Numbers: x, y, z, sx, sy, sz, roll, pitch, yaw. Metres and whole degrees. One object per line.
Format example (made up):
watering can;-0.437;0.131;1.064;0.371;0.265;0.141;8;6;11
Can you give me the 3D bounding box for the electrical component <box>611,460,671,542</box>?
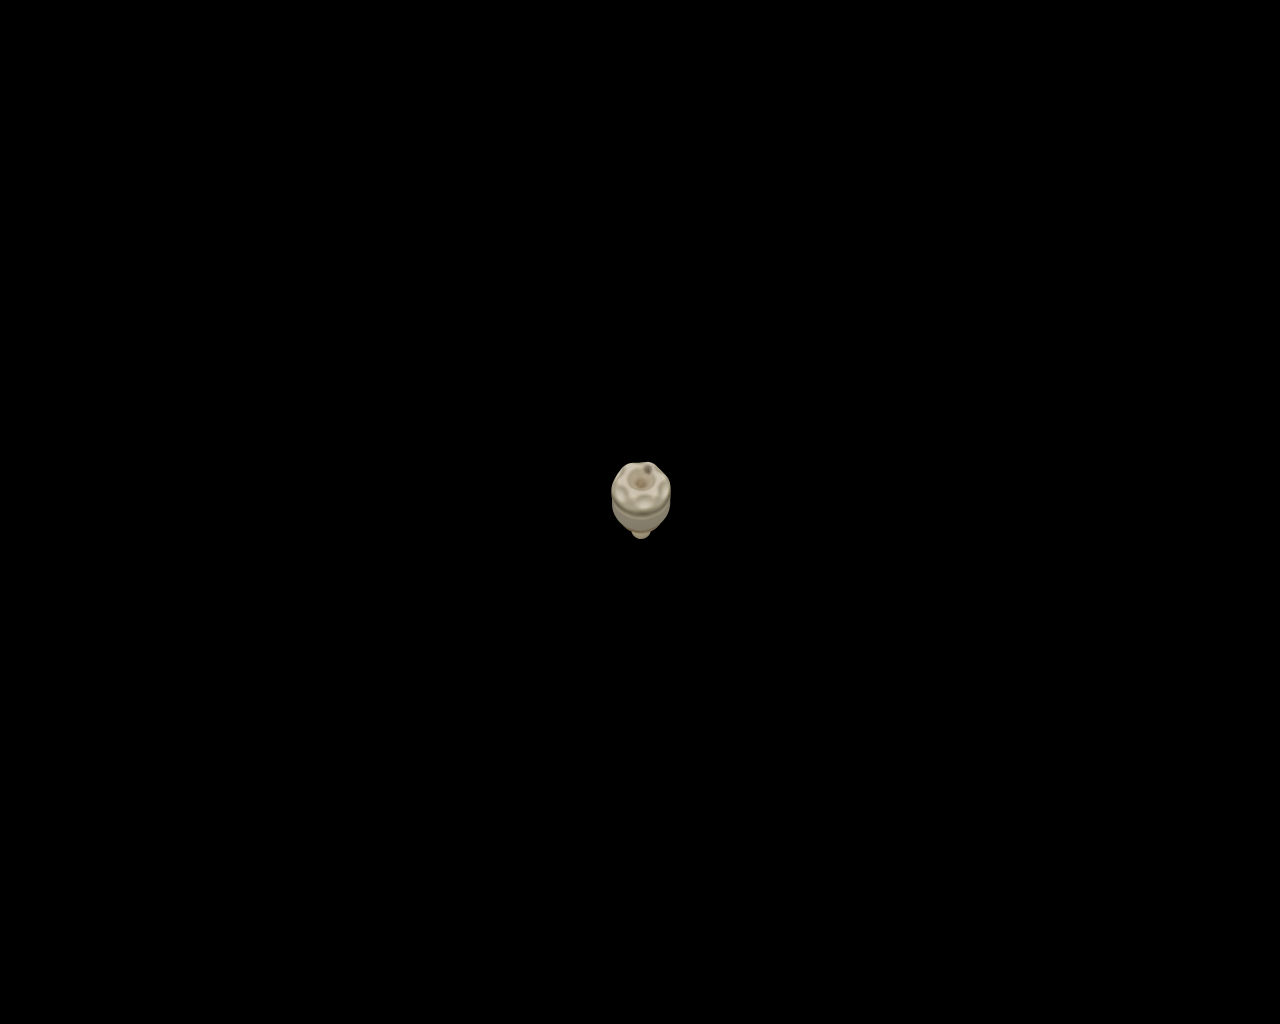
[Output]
electrical component;0.001;-0.003;0.650;0.035;0.035;0.061;0;-34;0
